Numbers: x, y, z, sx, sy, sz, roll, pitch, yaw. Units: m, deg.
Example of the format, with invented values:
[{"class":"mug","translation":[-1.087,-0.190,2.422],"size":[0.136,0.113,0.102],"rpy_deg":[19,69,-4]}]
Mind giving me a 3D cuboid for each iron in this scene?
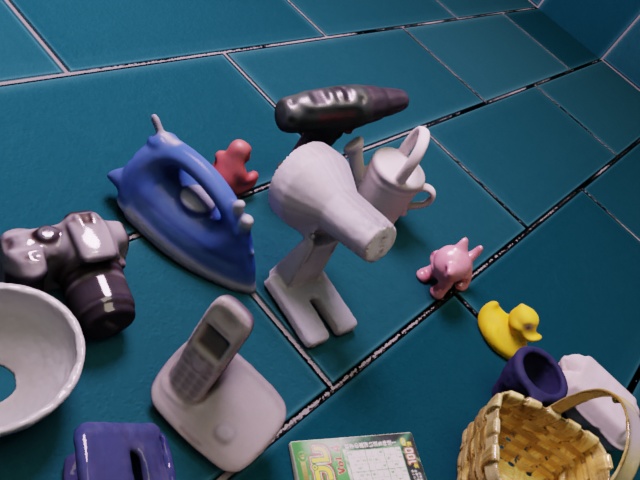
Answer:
[{"class":"iron","translation":[-0.163,-0.050,0.789],"size":[0.258,0.141,0.119],"rpy_deg":[40,43,8]}]

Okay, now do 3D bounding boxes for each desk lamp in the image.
[{"class":"desk lamp","translation":[0.007,0.003,0.789],"size":[0.118,0.213,0.203],"rpy_deg":[-17,62,-40]}]

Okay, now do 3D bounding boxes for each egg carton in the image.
[{"class":"egg carton","translation":[0.437,0.259,0.920],"size":[0.150,0.069,0.107],"rpy_deg":[44,44,12]}]

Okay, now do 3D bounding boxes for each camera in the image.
[{"class":"camera","translation":[-0.280,0.043,0.665],"size":[0.144,0.100,0.136],"rpy_deg":[-12,59,-38]}]

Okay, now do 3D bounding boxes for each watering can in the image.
[{"class":"watering can","translation":[0.121,-0.114,0.977],"size":[0.173,0.194,0.101],"rpy_deg":[9,48,-24]}]

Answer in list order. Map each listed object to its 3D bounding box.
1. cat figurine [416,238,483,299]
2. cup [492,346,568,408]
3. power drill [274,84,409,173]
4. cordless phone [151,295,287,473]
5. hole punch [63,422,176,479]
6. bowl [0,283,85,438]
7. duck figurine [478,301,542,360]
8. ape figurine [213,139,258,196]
[{"class":"cat figurine","translation":[0.225,0.040,0.956],"size":[0.128,0.117,0.067],"rpy_deg":[-16,61,-39]},{"class":"cup","translation":[0.300,0.227,0.848],"size":[0.091,0.095,0.118],"rpy_deg":[34,43,1]},{"class":"power drill","translation":[0.017,-0.174,0.959],"size":[0.230,0.208,0.075],"rpy_deg":[-6,55,-35]},{"class":"cordless phone","translation":[-0.094,0.152,0.615],"size":[0.147,0.185,0.094],"rpy_deg":[39,43,6]},{"class":"hole punch","translation":[-0.190,0.230,0.556],"size":[0.101,0.091,0.108],"rpy_deg":[-2,53,-32]},{"class":"bowl","translation":[-0.329,0.129,0.577],"size":[0.168,0.074,0.167],"rpy_deg":[17,45,-17]},{"class":"duck figurine","translation":[0.319,0.138,0.947],"size":[0.078,0.086,0.104],"rpy_deg":[-17,62,-40]},{"class":"ape figurine","translation":[-0.134,-0.119,0.905],"size":[0.077,0.092,0.076],"rpy_deg":[46,44,13]}]
